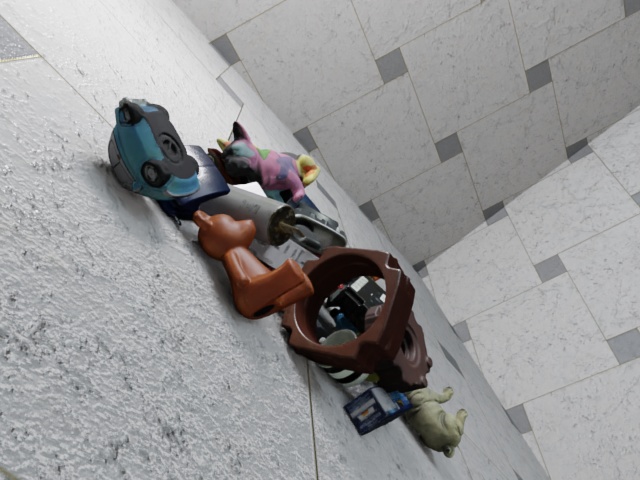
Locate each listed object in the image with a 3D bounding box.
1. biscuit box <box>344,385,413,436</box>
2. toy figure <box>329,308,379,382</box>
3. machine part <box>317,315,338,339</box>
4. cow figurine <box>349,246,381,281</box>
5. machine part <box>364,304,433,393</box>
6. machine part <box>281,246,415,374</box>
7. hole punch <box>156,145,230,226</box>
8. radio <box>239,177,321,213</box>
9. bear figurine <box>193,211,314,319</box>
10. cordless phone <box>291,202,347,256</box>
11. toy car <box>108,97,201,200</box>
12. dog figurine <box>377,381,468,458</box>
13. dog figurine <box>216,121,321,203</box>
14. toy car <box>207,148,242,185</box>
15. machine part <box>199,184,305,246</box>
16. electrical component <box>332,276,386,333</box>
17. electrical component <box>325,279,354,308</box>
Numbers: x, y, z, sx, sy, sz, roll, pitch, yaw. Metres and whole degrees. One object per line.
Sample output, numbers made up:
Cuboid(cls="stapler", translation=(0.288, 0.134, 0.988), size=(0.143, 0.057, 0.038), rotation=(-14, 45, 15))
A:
Cuboid(cls="biscuit box", translation=(0.114, 0.311, 1.005), size=(0.059, 0.063, 0.202), rotation=(55, 11, 23))
Cuboid(cls="toy figure", translation=(0.089, 0.219, 1.162), size=(0.089, 0.082, 0.180), rotation=(33, 19, -54))
Cuboid(cls="machine part", translation=(0.003, 0.174, 1.071), size=(0.138, 0.039, 0.084), rotation=(51, 19, -12))
Cuboid(cls="cow figurine", translation=(0.105, 0.081, 1.614), size=(0.127, 0.085, 0.195), rotation=(65, -10, 1))
Cuboid(cls="machine part", translation=(0.150, 0.202, 1.022), size=(0.179, 0.056, 0.179), rotation=(35, 43, -42))
Cuboid(cls="machine part", translation=(0.050, 0.118, 0.926), size=(0.087, 0.201, 0.201), rotation=(47, 56, -47))
Cuboid(cls="hole punch", translation=(-0.226, -0.099, 0.898), size=(0.142, 0.092, 0.115), rotation=(57, 15, 9))
Cuboid(cls="radio", translation=(-0.106, -0.099, 1.297), size=(0.229, 0.073, 0.131), rotation=(50, 38, -13))
Cuboid(cls="bear figurine", translation=(-0.112, 0.024, 0.863), size=(0.196, 0.132, 0.120), rotation=(62, 0, 24))
Cuboid(cls="cordless phone", translation=(-0.002, -0.003, 1.130), size=(0.146, 0.088, 0.184), rotation=(28, 7, -20))
Cuboid(cls="toy car", translation=(-0.257, -0.121, 0.788), size=(0.161, 0.103, 0.109), rotation=(61, 21, -5))
Cuboid(cls="dog figurine", translation=(0.210, 0.370, 1.167), size=(0.190, 0.121, 0.172), rotation=(29, 17, -28))
Cuboid(cls="dog figurine", translation=(-0.119, -0.172, 1.182), size=(0.219, 0.108, 0.191), rotation=(46, 44, -16))
Cuboid(cls="toy car", translation=(-0.190, -0.111, 1.169), size=(0.202, 0.053, 0.089), rotation=(56, 21, 5))
Cuboid(cls="machine part", translation=(-0.130, -0.048, 0.950), size=(0.244, 0.079, 0.079), rotation=(21, -7, 32))
Cuboid(cls="electrical component", translation=(0.105, 0.143, 1.140), size=(0.134, 0.058, 0.115), rotation=(45, 30, 10))
Cuboid(cls="electrical component", translation=(0.069, 0.120, 1.253), size=(0.047, 0.119, 0.074), rotation=(-1, 84, -76))
